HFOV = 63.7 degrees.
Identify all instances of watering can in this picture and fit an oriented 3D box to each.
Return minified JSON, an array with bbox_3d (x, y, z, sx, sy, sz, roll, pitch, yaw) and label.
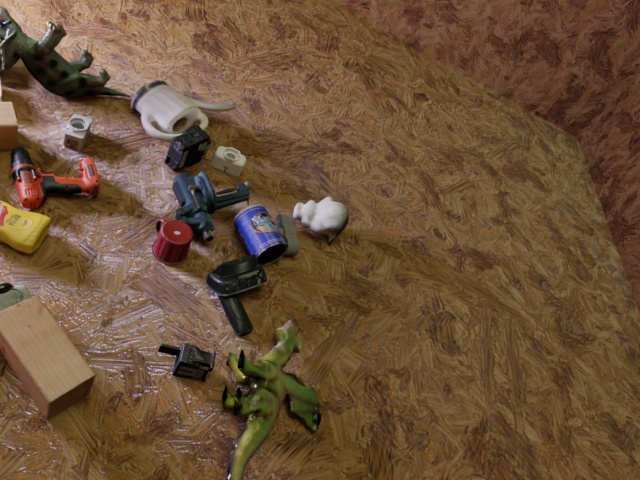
[{"bbox_3d":[-0.440,-0.418,1.633,0.225,0.102,0.354,38,43,6],"label":"watering can"}]

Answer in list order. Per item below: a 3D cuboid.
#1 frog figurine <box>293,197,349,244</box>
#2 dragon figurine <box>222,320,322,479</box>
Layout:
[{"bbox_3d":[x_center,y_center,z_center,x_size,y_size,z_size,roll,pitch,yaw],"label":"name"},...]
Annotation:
[{"bbox_3d":[0.005,-0.080,1.586,0.158,0.121,0.140,35,60,-16],"label":"frog figurine"},{"bbox_3d":[-0.092,0.358,1.135,0.241,0.120,0.420,20,44,-26],"label":"dragon figurine"}]
